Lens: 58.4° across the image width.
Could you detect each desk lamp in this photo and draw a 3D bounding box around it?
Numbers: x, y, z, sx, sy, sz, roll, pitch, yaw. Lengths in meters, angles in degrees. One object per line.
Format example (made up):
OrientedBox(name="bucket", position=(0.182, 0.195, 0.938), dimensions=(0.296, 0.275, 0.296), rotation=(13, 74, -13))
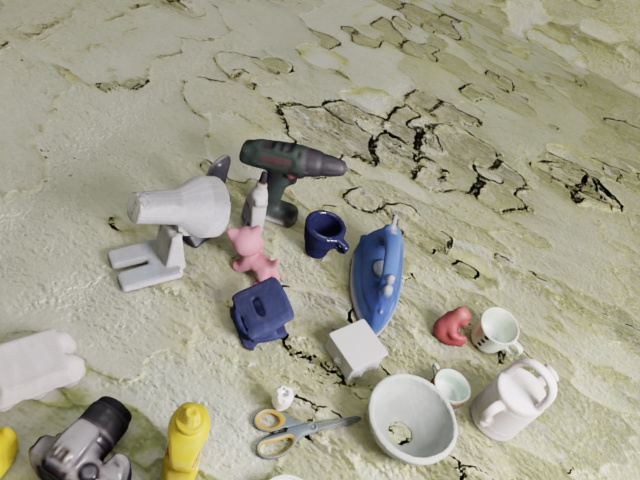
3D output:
OrientedBox(name="desk lamp", position=(-0.285, -0.020, 1.082), dimensions=(0.204, 0.213, 0.117), rotation=(-17, 57, -32))

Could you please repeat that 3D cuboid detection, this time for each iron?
OrientedBox(name="iron", position=(0.135, 0.070, 1.207), dimensions=(0.119, 0.141, 0.258), rotation=(14, 46, -7))

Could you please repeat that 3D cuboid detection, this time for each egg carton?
OrientedBox(name="egg carton", position=(-0.460, 0.206, 0.913), dimensions=(0.151, 0.069, 0.107), rotation=(-18, 58, -32))

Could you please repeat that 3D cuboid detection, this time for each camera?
OrientedBox(name="camera", position=(-0.331, 0.306, 0.848), dimensions=(0.143, 0.101, 0.137), rotation=(29, 46, 6))

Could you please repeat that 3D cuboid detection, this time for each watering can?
OrientedBox(name="watering can", position=(0.371, 0.283, 1.065), dimensions=(0.100, 0.194, 0.173), rotation=(36, 47, 13))

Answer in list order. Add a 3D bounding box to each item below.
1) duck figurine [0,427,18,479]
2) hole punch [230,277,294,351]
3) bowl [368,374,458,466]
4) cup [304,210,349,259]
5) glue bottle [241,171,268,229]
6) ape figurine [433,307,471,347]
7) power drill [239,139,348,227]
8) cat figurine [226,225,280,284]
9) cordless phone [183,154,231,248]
OrientedBox(name="duck figurine", position=(-0.482, 0.301, 0.807), dimensions=(0.077, 0.086, 0.105), rotation=(36, 47, 14))
OrientedBox(name="hole punch", position=(-0.112, 0.138, 1.089), dimensions=(0.101, 0.091, 0.108), rotation=(-11, 54, -28))
OrientedBox(name="bowl", position=(0.155, 0.330, 1.025), dimensions=(0.167, 0.074, 0.167), rotation=(11, 47, -11))
OrientedBox(name="cup", position=(0.012, 0.004, 1.253), dimensions=(0.092, 0.095, 0.117), rotation=(-30, 65, -38))
OrientedBox(name="glue bottle", position=(-0.134, -0.080, 1.221), dimensions=(0.037, 0.173, 0.078), rotation=(-4, 51, -23))
OrientedBox(name="ape figurine", position=(0.285, 0.175, 1.202), dimensions=(0.076, 0.092, 0.078), rotation=(19, 46, -3))
OrientedBox(name="power drill", position=(-0.071, -0.130, 1.265), dimensions=(0.229, 0.208, 0.075), rotation=(19, 46, -3))
OrientedBox(name="cat figurine", position=(-0.132, 0.024, 1.166), dimensions=(0.127, 0.117, 0.067), rotation=(38, 48, 15))
OrientedBox(name="cordless phone", position=(-0.244, -0.089, 1.179), dimensions=(0.094, 0.185, 0.148), rotation=(31, 46, 8))
